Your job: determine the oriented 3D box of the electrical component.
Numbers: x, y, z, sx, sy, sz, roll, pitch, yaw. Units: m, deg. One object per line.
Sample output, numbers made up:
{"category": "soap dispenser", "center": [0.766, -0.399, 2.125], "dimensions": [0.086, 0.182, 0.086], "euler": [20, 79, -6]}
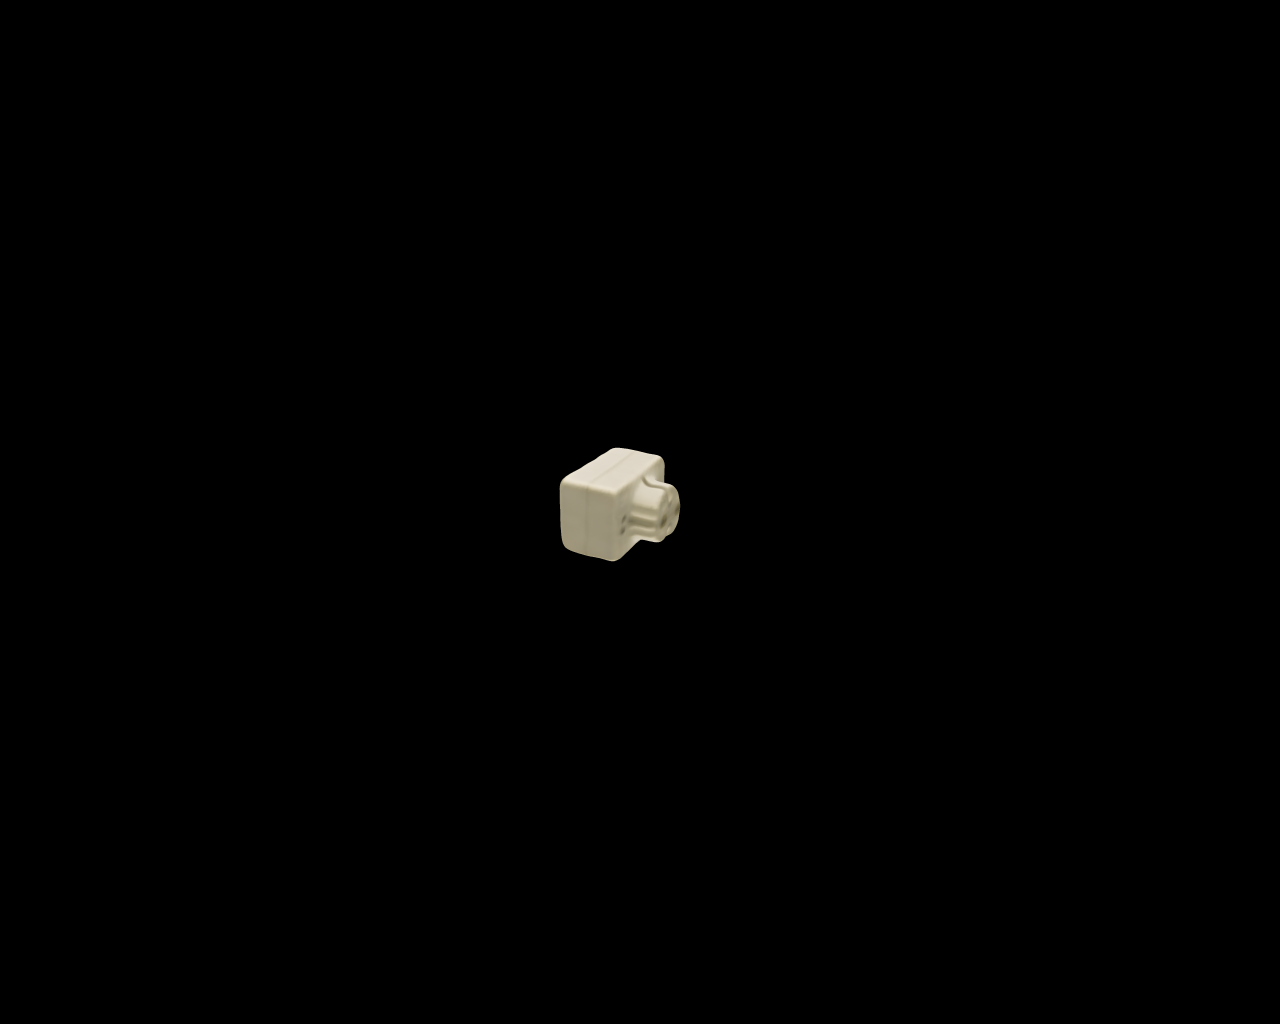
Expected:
{"category": "electrical component", "center": [0.001, -0.003, 0.650], "dimensions": [0.077, 0.047, 0.066], "euler": [12, 27, 25]}
